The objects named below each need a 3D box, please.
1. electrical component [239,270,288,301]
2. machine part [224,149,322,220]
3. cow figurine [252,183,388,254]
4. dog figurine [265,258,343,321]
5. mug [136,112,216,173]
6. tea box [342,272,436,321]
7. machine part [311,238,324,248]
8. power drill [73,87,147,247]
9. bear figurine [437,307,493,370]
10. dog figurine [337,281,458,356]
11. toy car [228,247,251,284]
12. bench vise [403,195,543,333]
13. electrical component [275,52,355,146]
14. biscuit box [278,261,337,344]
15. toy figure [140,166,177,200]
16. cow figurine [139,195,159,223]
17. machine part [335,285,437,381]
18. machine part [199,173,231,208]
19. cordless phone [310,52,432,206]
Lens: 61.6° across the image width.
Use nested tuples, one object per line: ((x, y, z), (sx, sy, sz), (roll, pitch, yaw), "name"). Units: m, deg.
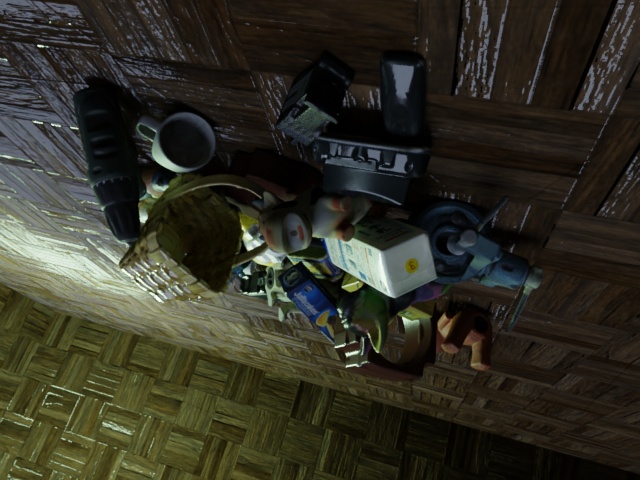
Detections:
((-0.112, 0.114, 1.311), (0.134, 0.058, 0.115), (17, 164, -40), "electrical component")
((-0.071, -0.074, 0.866), (0.179, 0.056, 0.179), (16, 158, 7), "machine part")
((-0.005, -0.041, 0.739), (0.127, 0.195, 0.085), (8, 120, 37), "cow figurine")
((-0.013, 0.101, 1.206), (0.190, 0.172, 0.121), (1, 130, -29), "dog figurine")
((-0.219, -0.141, 0.790), (0.109, 0.081, 0.107), (22, 167, -24), "mug")
((0.135, 0.075, 1.003), (0.169, 0.098, 0.068), (29, 155, -20), "tea box")
((-0.002, -0.003, 0.972), (0.139, 0.039, 0.084), (15, -164, -13), "machine part")
((-0.313, -0.100, 0.815), (0.086, 0.232, 0.207), (-15, -178, -9), "power drill")
((0.283, 0.217, 1.190), (0.120, 0.132, 0.196), (34, 148, -16), "bear figurine")
((0.132, 0.094, 0.893), (0.191, 0.219, 0.108), (23, 160, -11), "dog figurine")
((-0.225, 0.052, 1.162), (0.109, 0.102, 0.161), (16, -176, 32), "toy car")
((0.217, 0.019, 0.757), (0.224, 0.129, 0.240), (34, 179, 10), "bench vise")
((-0.015, -0.153, 0.620), (0.047, 0.075, 0.119), (29, 159, -24), "electrical component")
((-0.005, 0.128, 1.079), (0.059, 0.063, 0.202), (-35, 132, 6), "biscuit box")
((-0.309, -0.104, 0.970), (0.155, 0.064, 0.057), (-6, 111, 35), "toy figure")
((-0.303, -0.059, 1.056), (0.168, 0.068, 0.098), (7, 158, 27), "cow figurine")
((0.131, 0.168, 1.066), (0.201, 0.201, 0.087), (20, 151, -25), "machine part")
((-0.201, -0.049, 0.993), (0.079, 0.079, 0.243), (13, 157, 11), "machine part")
((0.056, -0.136, 0.624), (0.147, 0.089, 0.184), (12, 146, 17), "cordless phone")
